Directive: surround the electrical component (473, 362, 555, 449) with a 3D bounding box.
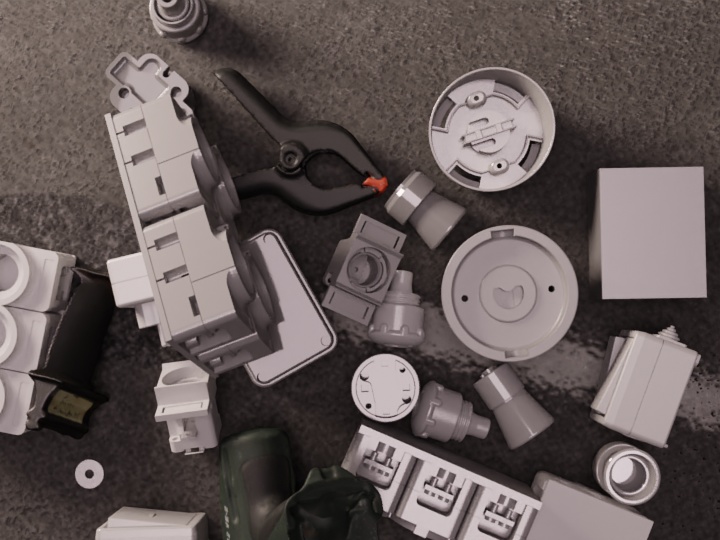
[{"bbox_3d":[0.123,0.108,0.884,0.044,0.044,0.065,-35,83,0],"label":"electrical component"}]

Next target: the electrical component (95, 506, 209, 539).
[{"bbox_3d":[-0.161,0.226,0.874,0.096,0.061,0.061,-2,88,1],"label":"electrical component"}]

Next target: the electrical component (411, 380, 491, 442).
[{"bbox_3d":[0.075,0.121,0.883,0.062,0.048,0.048,19,88,-6],"label":"electrical component"}]

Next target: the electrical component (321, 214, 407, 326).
[{"bbox_3d":[0.000,0.000,0.876,0.042,0.064,0.081,26,84,-13],"label":"electrical component"}]

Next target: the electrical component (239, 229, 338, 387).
[{"bbox_3d":[-0.075,0.031,0.882,0.078,0.057,0.113,-30,88,0],"label":"electrical component"}]

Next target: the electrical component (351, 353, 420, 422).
[{"bbox_3d":[0.021,0.095,0.882,0.055,0.047,0.055,0,88,1],"label":"electrical component"}]

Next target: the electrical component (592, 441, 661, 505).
[{"bbox_3d":[0.215,0.163,0.872,0.045,0.055,0.045,0,88,1],"label":"electrical component"}]

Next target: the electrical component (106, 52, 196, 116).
[{"bbox_3d":[-0.169,-0.141,0.890,0.078,0.057,0.058,42,89,2],"label":"electrical component"}]

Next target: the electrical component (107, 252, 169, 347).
[{"bbox_3d":[-0.164,0.025,0.871,0.047,0.083,0.075,-14,88,1],"label":"electrical component"}]

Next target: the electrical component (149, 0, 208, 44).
[{"bbox_3d":[-0.153,-0.217,0.890,0.048,0.062,0.048,0,88,1],"label":"electrical component"}]

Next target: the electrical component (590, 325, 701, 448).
[{"bbox_3d":[0.228,0.087,0.871,0.061,0.061,0.096,21,89,2],"label":"electrical component"}]

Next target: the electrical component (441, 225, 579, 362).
[{"bbox_3d":[0.119,0.020,0.876,0.108,0.060,0.108,0,88,1],"label":"electrical component"}]

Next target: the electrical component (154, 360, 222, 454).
[{"bbox_3d":[-0.138,0.111,0.875,0.042,0.081,0.063,-7,110,1],"label":"electrical component"}]

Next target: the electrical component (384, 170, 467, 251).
[{"bbox_3d":[0.054,-0.050,0.888,0.055,0.045,0.045,40,89,3],"label":"electrical component"}]

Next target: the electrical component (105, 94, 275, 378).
[{"bbox_3d":[-0.122,-0.026,0.805,0.060,0.105,0.186,-21,68,3],"label":"electrical component"}]

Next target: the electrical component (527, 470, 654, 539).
[{"bbox_3d":[0.161,0.249,0.867,0.089,0.061,0.150,22,89,2],"label":"electrical component"}]

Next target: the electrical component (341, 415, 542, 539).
[{"bbox_3d":[0.058,0.176,0.857,0.150,0.089,0.061,23,89,2],"label":"electrical component"}]

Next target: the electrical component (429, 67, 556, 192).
[{"bbox_3d":[0.105,-0.112,0.879,0.099,0.064,0.099,0,88,1],"label":"electrical component"}]

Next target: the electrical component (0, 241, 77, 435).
[{"bbox_3d":[-0.298,0.052,0.883,0.089,0.061,0.150,11,88,2],"label":"electrical component"}]

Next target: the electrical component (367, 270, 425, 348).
[{"bbox_3d":[0.032,0.032,0.887,0.048,0.048,0.062,6,80,1],"label":"electrical component"}]
